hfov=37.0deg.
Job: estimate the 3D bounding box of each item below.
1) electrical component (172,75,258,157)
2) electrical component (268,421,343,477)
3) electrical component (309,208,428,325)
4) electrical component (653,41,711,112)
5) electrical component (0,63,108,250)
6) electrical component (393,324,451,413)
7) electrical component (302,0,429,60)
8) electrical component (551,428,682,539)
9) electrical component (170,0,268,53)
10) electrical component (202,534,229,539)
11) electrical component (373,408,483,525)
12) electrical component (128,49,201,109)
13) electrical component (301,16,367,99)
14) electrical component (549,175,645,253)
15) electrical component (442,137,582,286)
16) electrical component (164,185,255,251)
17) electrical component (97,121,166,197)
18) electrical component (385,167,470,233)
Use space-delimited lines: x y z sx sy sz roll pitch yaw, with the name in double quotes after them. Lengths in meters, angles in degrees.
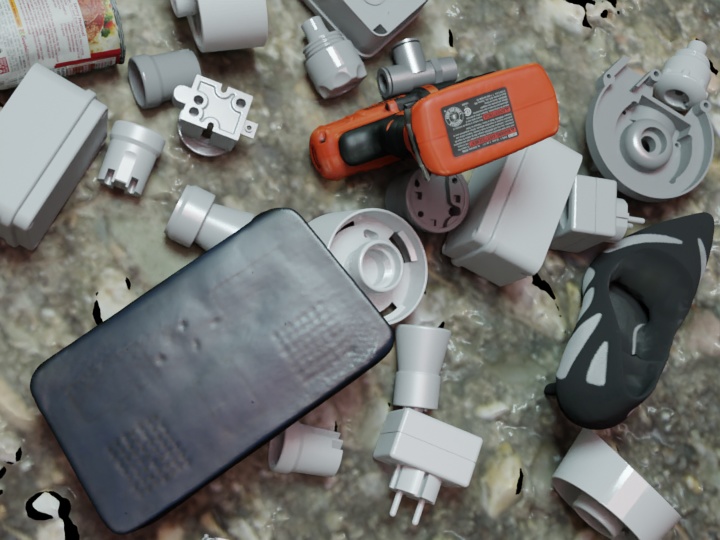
-0.112 -0.114 0.815 0.066 0.055 0.048 20 74 -12 "electrical component"
-0.040 0.133 0.796 0.046 0.040 0.040 14 75 -19 "electrical component"
0.000 0.000 0.834 0.099 0.064 0.099 4 81 -29 "electrical component"
0.290 -0.175 0.952 0.048 0.048 0.062 31 66 -8 "electrical component"
-0.231 -0.078 0.762 0.057 0.078 0.113 30 72 -6 "electrical component"
0.046 0.077 0.831 0.044 0.044 0.065 8 82 -15 "electrical component"
-0.005 -0.237 0.871 0.113 0.057 0.078 47 70 -4 "electrical component"
0.199 0.169 0.830 0.099 0.099 0.064 43 77 -4 "electrical component"
-0.113 -0.216 0.811 0.060 0.108 0.108 -15 83 -12 "electrical component"
-0.067 0.225 0.757 0.096 0.062 0.061 12 76 -14 "electrical component"
0.045 0.152 0.812 0.066 0.047 0.076 24 74 -11 "electrical component"
-0.149 -0.147 0.821 0.046 0.040 0.040 -18 85 -24 "electrical component"
-0.025 -0.172 0.859 0.043 0.043 0.062 -27 87 -19 "electrical component"
0.195 -0.043 0.886 0.077 0.066 0.047 7 77 -15 "electrical component"
0.120 -0.052 0.859 0.057 0.078 0.113 28 73 -13 "electrical component"
-0.113 -0.034 0.805 0.055 0.045 0.045 27 73 -9 "electrical component"
-0.171 -0.082 0.801 0.040 0.040 0.046 21 81 -11 "electrical component"
0.052 -0.056 0.851 0.055 0.047 0.055 0 90 -23 "electrical component"
